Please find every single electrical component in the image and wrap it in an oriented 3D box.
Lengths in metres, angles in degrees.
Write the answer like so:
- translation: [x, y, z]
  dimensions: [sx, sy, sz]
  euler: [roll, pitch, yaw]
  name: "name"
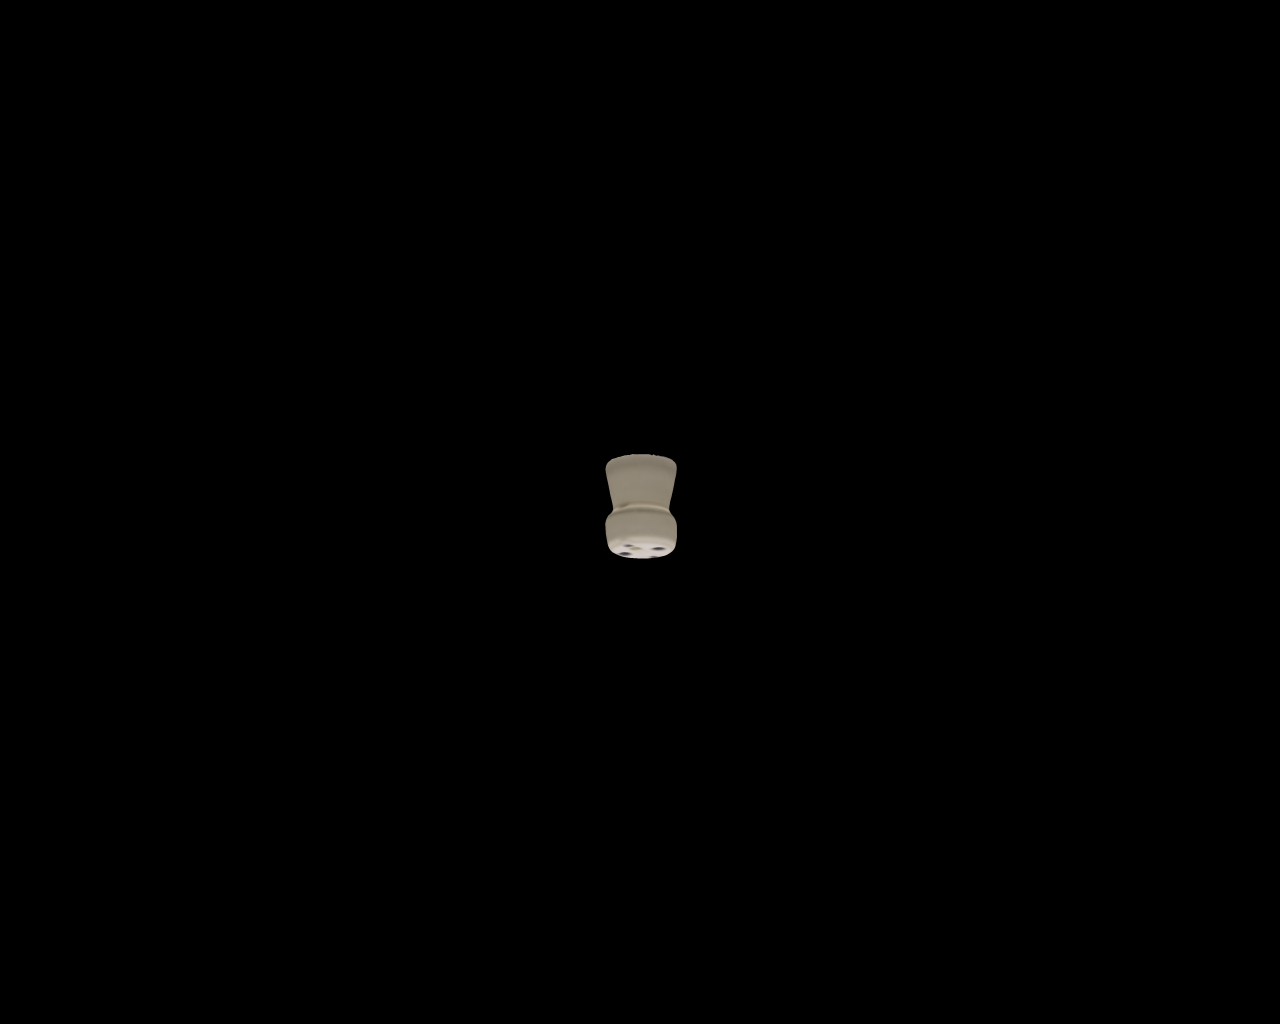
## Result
- translation: [0.001, -0.003, 0.650]
  dimensions: [0.045, 0.055, 0.045]
  euler: [0, -16, 0]
  name: "electrical component"
